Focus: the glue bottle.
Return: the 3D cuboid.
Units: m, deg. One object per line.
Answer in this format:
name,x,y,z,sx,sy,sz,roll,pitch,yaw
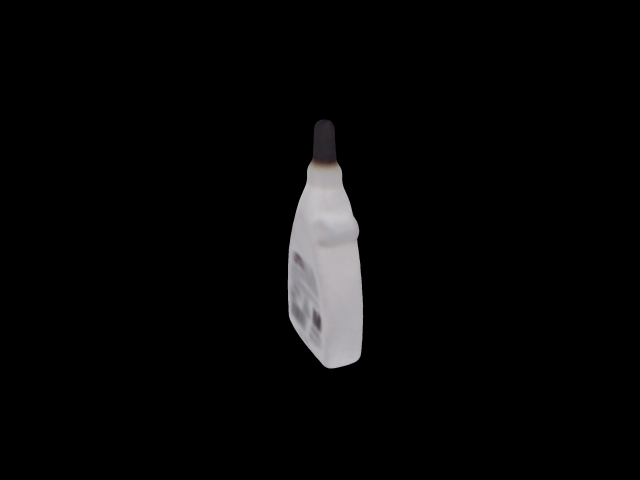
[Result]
glue bottle,0.004,0.001,0.400,0.037,0.173,0.078,-13,32,-22
